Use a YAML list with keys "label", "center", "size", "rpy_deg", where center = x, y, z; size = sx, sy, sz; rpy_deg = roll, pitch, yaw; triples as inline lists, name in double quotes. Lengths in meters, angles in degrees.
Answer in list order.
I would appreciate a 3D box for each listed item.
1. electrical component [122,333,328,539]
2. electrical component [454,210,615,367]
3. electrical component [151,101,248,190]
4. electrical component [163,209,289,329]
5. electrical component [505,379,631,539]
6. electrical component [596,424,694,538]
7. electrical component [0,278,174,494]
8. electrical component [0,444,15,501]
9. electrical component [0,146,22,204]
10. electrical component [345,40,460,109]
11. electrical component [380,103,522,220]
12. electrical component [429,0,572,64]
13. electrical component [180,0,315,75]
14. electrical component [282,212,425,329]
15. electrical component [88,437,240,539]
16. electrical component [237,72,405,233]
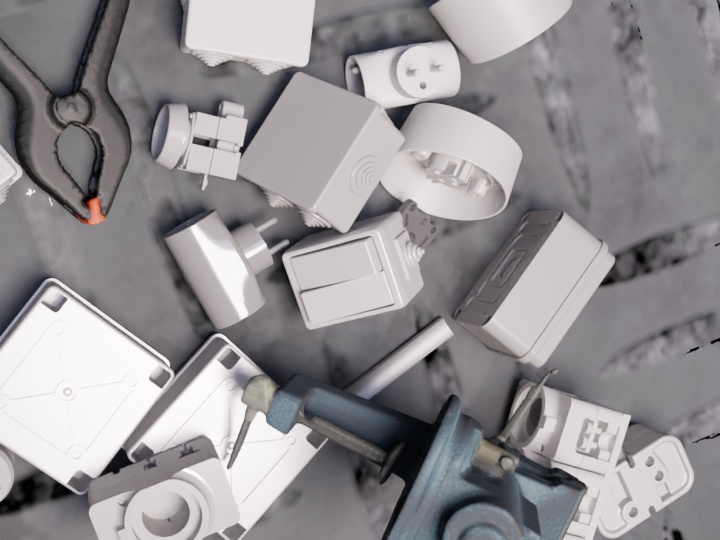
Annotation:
- label: "electrical component"
  center: [-0.099, 0.122, 0.786]
  size: [0.109, 0.056, 0.108]
  rpy_deg: [44, 81, -16]
- label: "electrical component"
  center: [0.136, 0.014, 0.841]
  size: [0.057, 0.078, 0.113]
  rpy_deg: [38, 83, -14]
- label: "electrical component"
  center: [-0.116, -0.092, 0.769]
  size: [0.055, 0.048, 0.066]
  rpy_deg: [11, 91, -26]
- label: "electrical component"
  center: [-0.090, -0.010, 0.784]
  size: [0.079, 0.044, 0.077]
  rpy_deg: [-31, 103, -13]
- label: "electrical component"
  center: [0.143, 0.169, 0.849]
  size: [0.062, 0.089, 0.150]
  rpy_deg: [18, 89, -18]
- label: "electrical component"
  center: [0.217, 0.171, 0.888]
  size: [0.095, 0.059, 0.053]
  rpy_deg: [-29, 102, -14]
- label: "electrical component"
  center: [-0.205, 0.080, 0.749]
  size: [0.109, 0.056, 0.108]
  rpy_deg: [39, 83, -17]
- label: "electrical component"
  center: [-0.260, 0.136, 0.736]
  size: [0.045, 0.055, 0.045]
  rpy_deg: [-2, 95, -18]
- label: "electrical component"
  center: [-0.288, -0.070, 0.714]
  size: [0.100, 0.048, 0.099]
  rpy_deg: [-42, 105, -10]
- label: "electrical component"
  center: [0.038, -0.145, 0.795]
  size: [0.077, 0.079, 0.043]
  rpy_deg: [-13, 99, -16]
- label: "electrical component"
  center: [0.069, -0.079, 0.804]
  size: [0.099, 0.099, 0.064]
  rpy_deg: [28, 80, -18]
- label: "electrical component"
  center: [0.106, -0.200, 0.804]
  size: [0.099, 0.099, 0.064]
  rpy_deg: [-38, 110, -11]
- label: "electrical component"
  center: [-0.081, -0.193, 0.770]
  size: [0.100, 0.048, 0.099]
  rpy_deg: [6, 93, -18]
- label: "electrical component"
  center: [0.000, 0.000, 0.782]
  size: [0.096, 0.061, 0.061]
  rpy_deg: [-14, 101, 23]
- label: "electrical component"
  center: [-0.131, 0.156, 0.718]
  size: [0.089, 0.056, 0.050]
  rpy_deg: [-20, 104, -11]
- label: "electrical component"
  center: [-0.027, -0.083, 0.772]
  size: [0.099, 0.100, 0.048]
  rpy_deg: [-58, 141, -4]
